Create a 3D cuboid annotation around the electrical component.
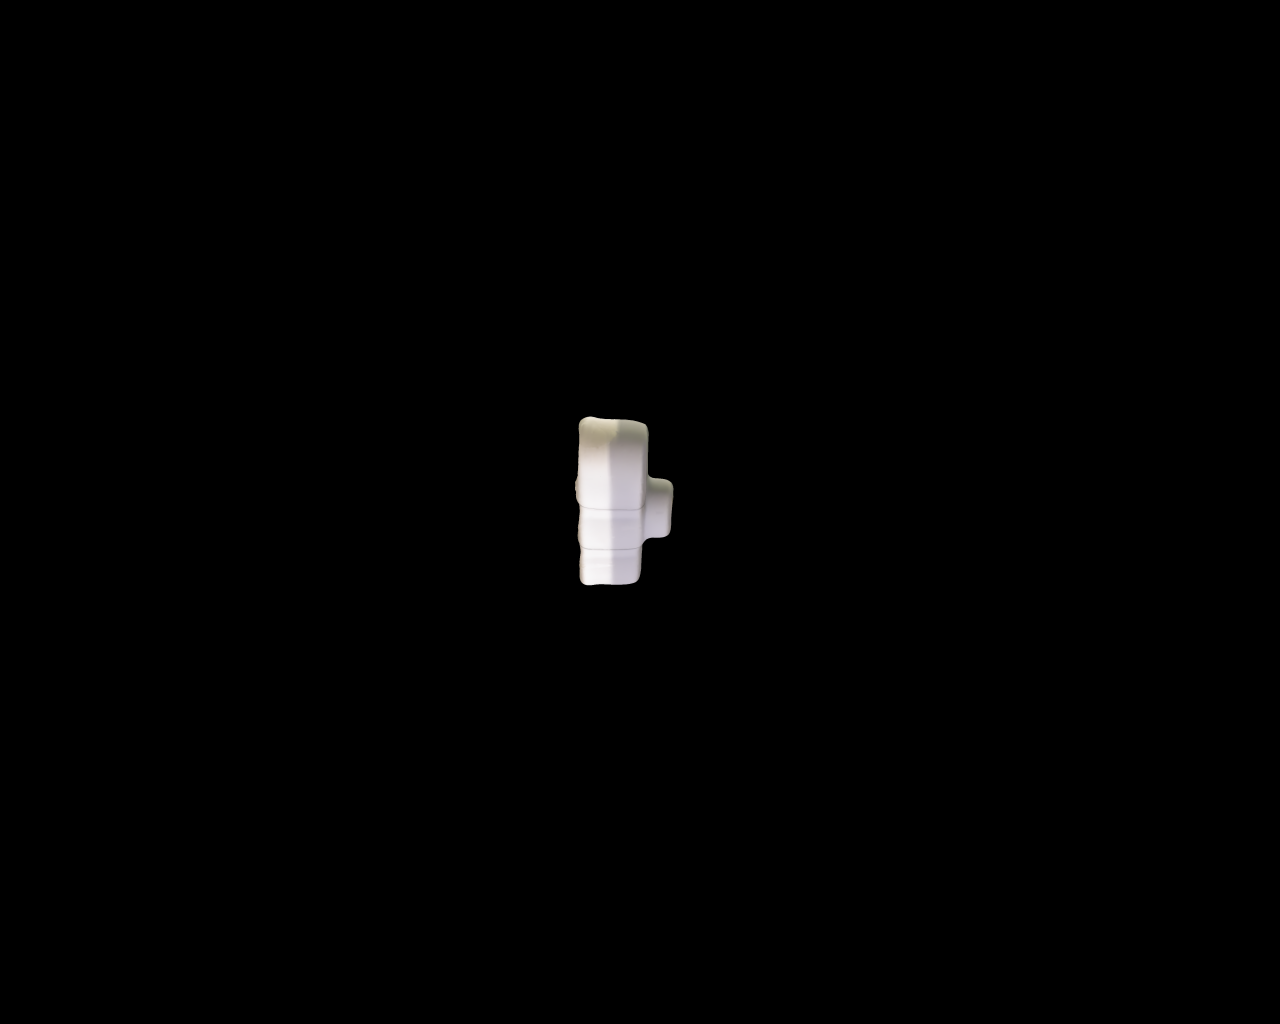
[{"bbox_3d":[0.001,-0.003,0.650,0.074,0.052,0.138,1,-34,-2],"label":"electrical component"}]
